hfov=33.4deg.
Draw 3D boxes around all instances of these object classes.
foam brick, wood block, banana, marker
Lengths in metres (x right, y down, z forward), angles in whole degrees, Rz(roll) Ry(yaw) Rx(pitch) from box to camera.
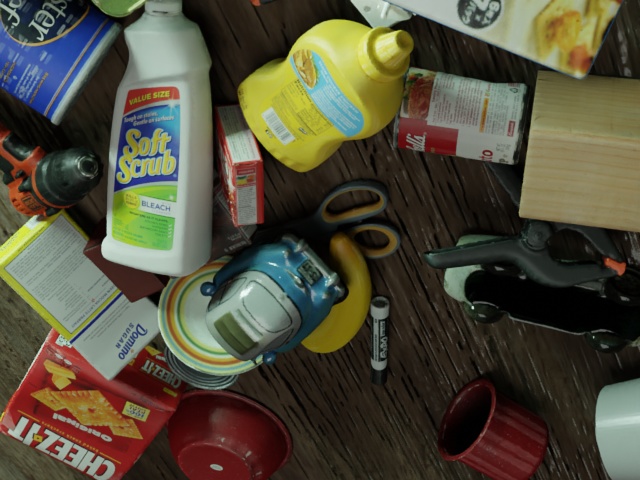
[{"bbox_3d":[-0.190,0.014,1.081,0.053,0.051,0.078,-22,121,31],"label":"foam brick"},{"bbox_3d":[0.268,-0.065,0.841,0.206,0.090,0.090,8,132,11],"label":"wood block"},{"bbox_3d":[0.015,0.064,1.059,0.069,0.037,0.198,17,141,-9],"label":"banana"},{"bbox_3d":[0.062,0.108,1.106,0.020,0.020,0.121,7,132,11],"label":"marker"}]

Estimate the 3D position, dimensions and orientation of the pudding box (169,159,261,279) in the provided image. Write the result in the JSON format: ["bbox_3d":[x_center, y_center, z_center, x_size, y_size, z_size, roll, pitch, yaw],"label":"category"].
[{"bbox_3d":[-0.126,-0.021,1.033,0.114,0.039,0.090,-24,112,31],"label":"pudding box"}]

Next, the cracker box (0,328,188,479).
[{"bbox_3d":[-0.267,0.188,1.244,0.164,0.072,0.214,30,133,-9],"label":"cracker box"}]

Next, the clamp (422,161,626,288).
[{"bbox_3d":[0.184,-0.017,0.923,0.171,0.039,0.120,12,105,-1],"label":"clamp"}]

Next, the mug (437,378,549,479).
[{"bbox_3d":[0.177,0.204,1.117,0.081,0.093,0.117,31,163,-17],"label":"mug"}]

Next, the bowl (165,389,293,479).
[{"bbox_3d":[-0.116,0.249,1.263,0.162,0.055,0.162,9,132,9],"label":"bowl"}]

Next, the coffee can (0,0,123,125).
[{"bbox_3d":[-0.253,-0.178,0.897,0.140,0.102,0.103,33,132,-13],"label":"coffee can"}]

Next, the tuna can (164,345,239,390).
[{"bbox_3d":[-0.125,0.123,1.168,0.086,0.033,0.086,9,132,10],"label":"tuna can"}]

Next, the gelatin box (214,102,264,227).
[{"bbox_3d":[-0.073,-0.068,0.947,0.030,0.089,0.073,-9,135,-12],"label":"gelatin box"}]

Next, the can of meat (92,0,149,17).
[{"bbox_3d":[-0.131,-0.227,0.828,0.102,0.084,0.057,-25,119,33],"label":"can of meat"}]

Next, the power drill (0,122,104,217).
[{"bbox_3d":[-0.292,-0.098,0.975,0.187,0.057,0.185,46,152,-18],"label":"power drill"}]

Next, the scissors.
[{"bbox_3d":[-0.007,0.001,1.037,0.202,0.016,0.096,-26,118,34],"label":"scissors"}]

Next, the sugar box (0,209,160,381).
[{"bbox_3d":[-0.248,0.054,1.107,0.176,0.093,0.048,52,166,-28],"label":"sugar box"}]

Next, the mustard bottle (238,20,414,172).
[{"bbox_3d":[0.012,-0.122,0.850,0.096,0.058,0.192,54,147,-8],"label":"mustard bottle"}]

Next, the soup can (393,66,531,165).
[{"bbox_3d":[0.116,-0.102,0.872,0.102,0.068,0.068,10,132,9],"label":"soup can"}]

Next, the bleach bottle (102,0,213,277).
[{"bbox_3d":[-0.143,-0.096,0.937,0.103,0.068,0.251,13,118,20],"label":"bleach bottle"}]

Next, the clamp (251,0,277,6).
[{"bbox_3d":[0.014,-0.253,0.792,0.164,0.036,0.210,28,129,-7],"label":"clamp"}]
